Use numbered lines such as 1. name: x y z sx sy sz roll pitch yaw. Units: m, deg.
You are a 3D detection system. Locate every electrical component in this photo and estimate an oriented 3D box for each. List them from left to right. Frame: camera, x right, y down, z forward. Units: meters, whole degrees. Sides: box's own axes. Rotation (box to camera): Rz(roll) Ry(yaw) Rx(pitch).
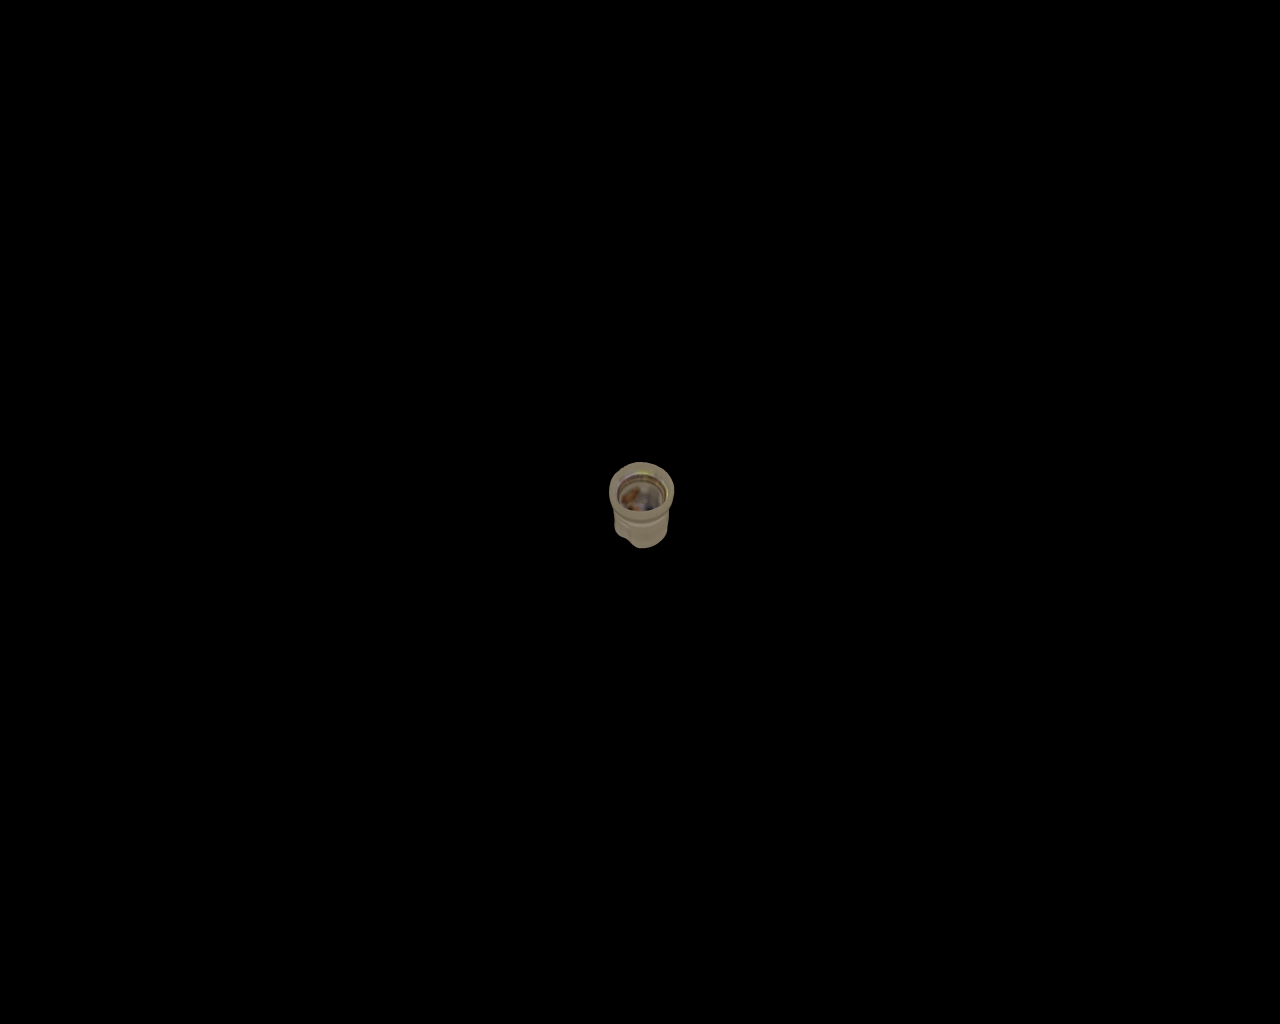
1. electrical component: 0.001 -0.003 0.650 0.040 0.040 0.046 0 -35 0
